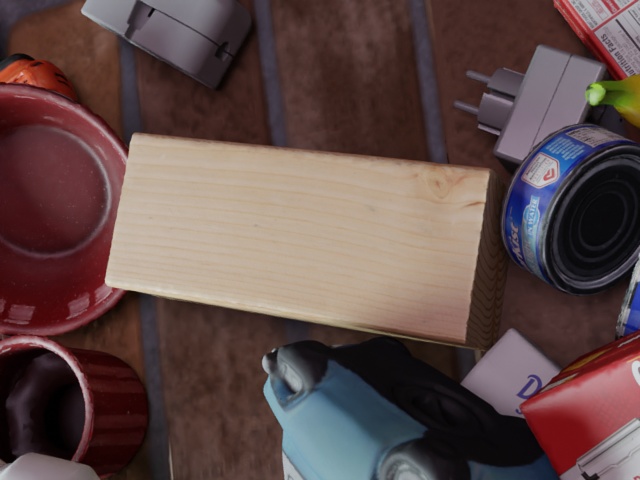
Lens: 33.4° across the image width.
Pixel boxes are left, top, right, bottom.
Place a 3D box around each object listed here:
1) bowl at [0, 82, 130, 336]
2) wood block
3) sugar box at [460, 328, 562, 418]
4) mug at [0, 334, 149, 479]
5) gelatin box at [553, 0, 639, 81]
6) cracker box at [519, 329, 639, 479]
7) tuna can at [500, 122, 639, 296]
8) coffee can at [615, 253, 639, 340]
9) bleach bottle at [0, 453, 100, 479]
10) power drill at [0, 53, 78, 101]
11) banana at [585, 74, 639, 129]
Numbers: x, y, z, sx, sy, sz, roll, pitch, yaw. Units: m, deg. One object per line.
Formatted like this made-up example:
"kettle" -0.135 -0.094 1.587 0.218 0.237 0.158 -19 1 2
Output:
"bowl" -0.181 -0.023 0.666 0.162 0.055 0.162 1 109 1
"wood block" -0.004 0.001 0.601 0.206 0.090 0.091 7 84 20
"sugar box" 0.080 0.143 0.572 0.176 0.048 0.093 -47 68 4
"mug" -0.165 0.099 0.647 0.117 0.081 0.093 35 94 21
"gelatin box" 0.185 -0.132 0.586 0.089 0.030 0.073 -35 73 10
"cracker box" 0.209 0.122 0.435 0.164 0.071 0.214 -34 84 41
"tuna can" 0.137 -0.015 0.552 0.086 0.086 0.034 -56 38 4
"coffee can" 0.226 0.028 0.506 0.140 0.102 0.103 22 89 22
"bleach bottle" -0.091 0.194 0.556 0.251 0.068 0.103 32 116 9
"power drill" -0.275 -0.111 0.736 0.184 0.057 0.188 -32 75 9
"banana" 0.232 -0.046 0.538 0.198 0.069 0.037 20 125 14
